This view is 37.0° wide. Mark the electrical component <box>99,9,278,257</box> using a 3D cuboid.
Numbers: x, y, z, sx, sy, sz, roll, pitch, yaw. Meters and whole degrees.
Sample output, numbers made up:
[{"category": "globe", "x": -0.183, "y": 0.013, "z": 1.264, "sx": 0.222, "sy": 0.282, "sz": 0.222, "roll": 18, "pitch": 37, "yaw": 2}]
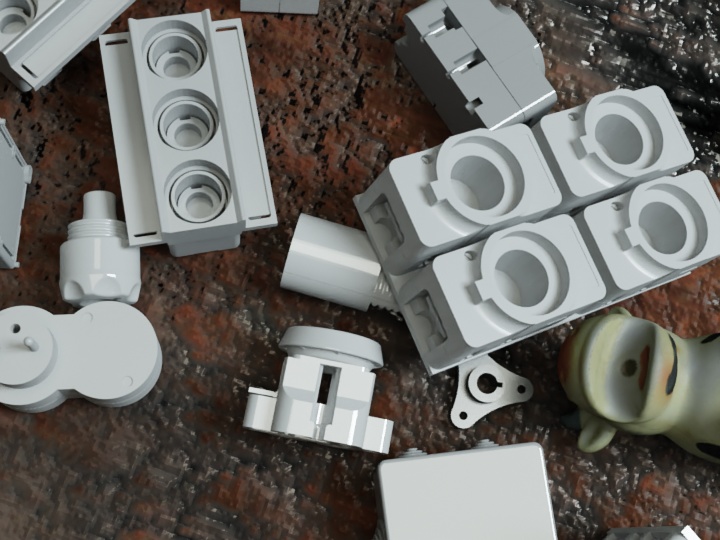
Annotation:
[{"category": "electrical component", "x": -0.096, "y": -0.073, "z": 0.599, "sx": 0.079, "sy": 0.063, "sz": 0.121, "roll": -9, "pitch": 77, "yaw": -9}]

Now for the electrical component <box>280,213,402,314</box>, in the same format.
[{"category": "electrical component", "x": 0.000, "y": 0.000, "z": 0.602, "sx": 0.081, "sy": 0.043, "sz": 0.043, "roll": 16, "pitch": 75, "yaw": -2}]

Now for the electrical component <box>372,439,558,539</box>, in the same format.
[{"category": "electrical component", "x": 0.055, "y": 0.142, "z": 0.570, "sx": 0.100, "sy": 0.048, "sz": 0.099, "roll": -6, "pitch": 77, "yaw": -8}]

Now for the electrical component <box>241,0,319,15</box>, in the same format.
[{"category": "electrical component", "x": -0.041, "y": -0.189, "z": 0.621, "sx": 0.056, "sy": 0.089, "sz": 0.050, "roll": 1, "pitch": 76, "yaw": -6}]

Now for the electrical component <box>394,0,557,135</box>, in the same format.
[{"category": "electrical component", "x": 0.070, "y": -0.119, "z": 0.637, "sx": 0.056, "sy": 0.050, "sz": 0.089, "roll": -32, "pitch": 81, "yaw": -13}]

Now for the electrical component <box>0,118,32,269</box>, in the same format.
[{"category": "electrical component", "x": -0.214, "y": -0.043, "z": 0.561, "sx": 0.061, "sy": 0.096, "sz": 0.061, "roll": 5, "pitch": 76, "yaw": -5}]

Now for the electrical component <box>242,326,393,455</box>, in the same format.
[{"category": "electrical component", "x": -0.019, "y": 0.063, "z": 0.577, "sx": 0.078, "sy": 0.058, "sz": 0.057, "roll": 11, "pitch": 78, "yaw": -4}]

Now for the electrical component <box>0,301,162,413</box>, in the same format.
[{"category": "electrical component", "x": -0.175, "y": 0.044, "z": 0.555, "sx": 0.138, "sy": 0.073, "sz": 0.052, "roll": -2, "pitch": 76, "yaw": -7}]

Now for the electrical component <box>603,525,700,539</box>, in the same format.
[{"category": "electrical component", "x": 0.184, "y": 0.221, "z": 0.536, "sx": 0.060, "sy": 0.105, "sz": 0.186, "roll": -38, "pitch": 83, "yaw": -14}]

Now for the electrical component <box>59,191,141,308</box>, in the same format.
[{"category": "electrical component", "x": -0.142, "y": -0.012, "z": 0.589, "sx": 0.043, "sy": 0.043, "sz": 0.062, "roll": -2, "pitch": 76, "yaw": -7}]

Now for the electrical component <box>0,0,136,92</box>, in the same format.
[{"category": "electrical component", "x": -0.167, "y": -0.163, "z": 0.614, "sx": 0.079, "sy": 0.063, "sz": 0.121, "roll": 42, "pitch": 75, "yaw": 5}]

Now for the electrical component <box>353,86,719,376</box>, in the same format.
[{"category": "electrical component", "x": 0.106, "y": -0.027, "z": 0.590, "sx": 0.186, "sy": 0.060, "sz": 0.105, "roll": -18, "pitch": 79, "yaw": -25}]
